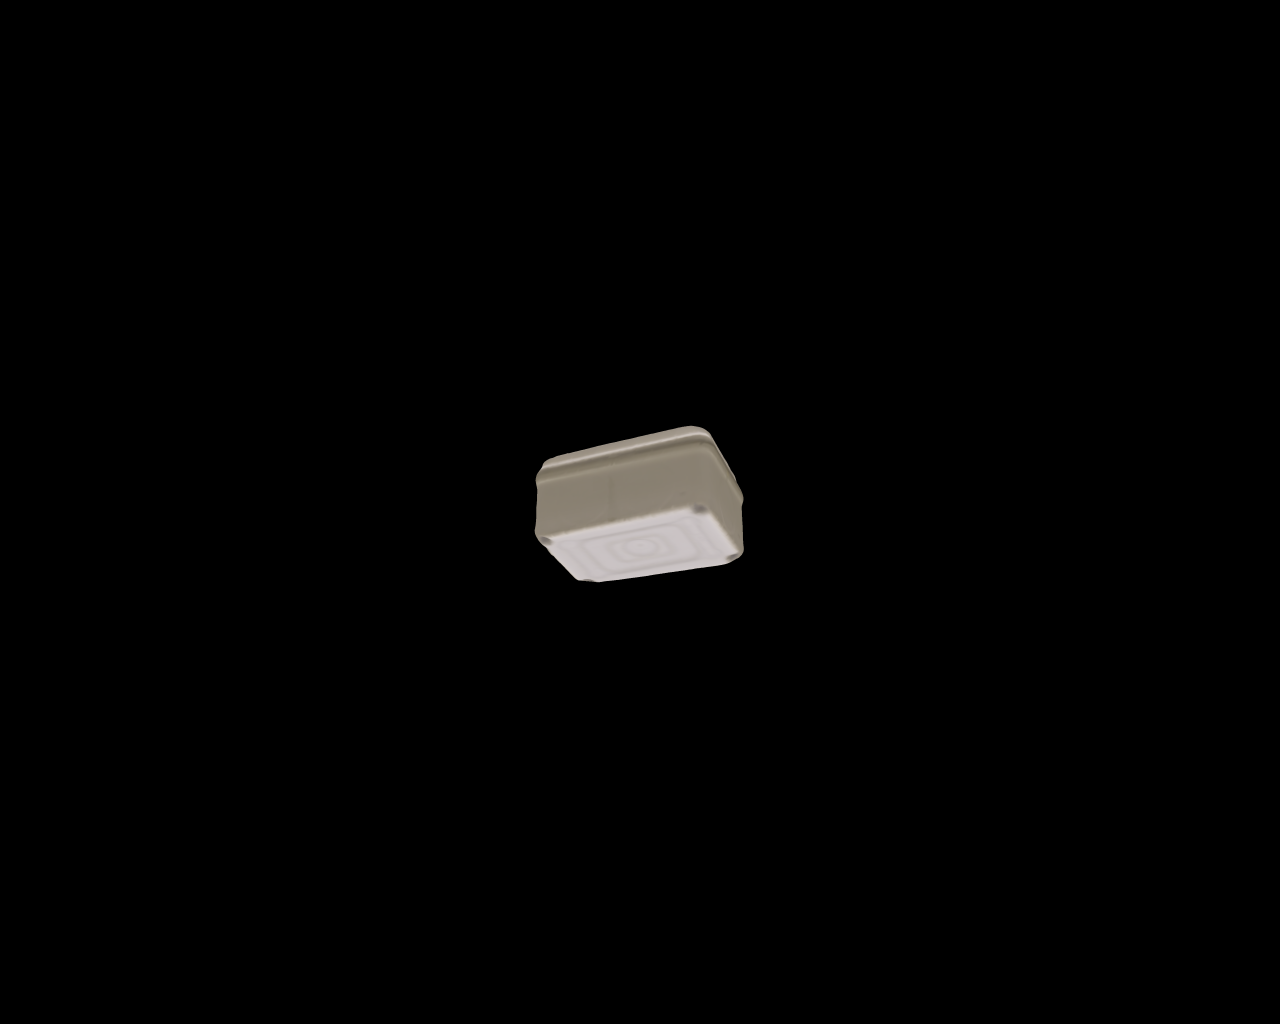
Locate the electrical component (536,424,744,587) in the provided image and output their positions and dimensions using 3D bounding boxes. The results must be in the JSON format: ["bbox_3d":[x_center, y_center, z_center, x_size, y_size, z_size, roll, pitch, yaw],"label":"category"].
[{"bbox_3d":[0.001,-0.003,0.650,0.113,0.057,0.078,-11,-32,18],"label":"electrical component"}]
